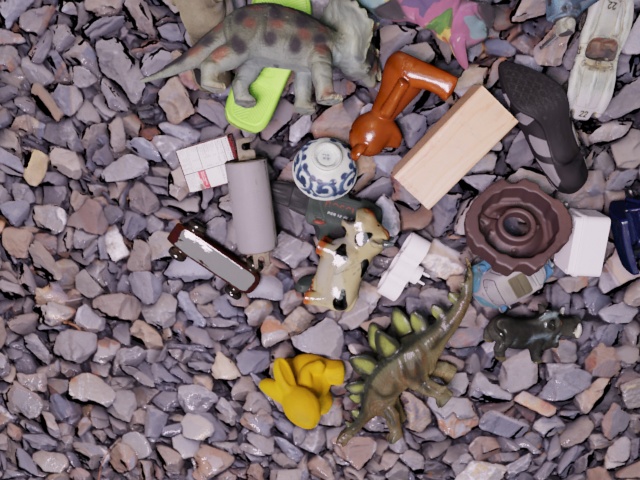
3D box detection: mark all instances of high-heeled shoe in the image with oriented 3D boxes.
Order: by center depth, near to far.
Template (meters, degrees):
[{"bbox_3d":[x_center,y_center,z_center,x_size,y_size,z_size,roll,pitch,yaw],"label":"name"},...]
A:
[{"bbox_3d":[0.389,-0.195,0.951,0.086,0.145,0.249,-29,72,0],"label":"high-heeled shoe"}]

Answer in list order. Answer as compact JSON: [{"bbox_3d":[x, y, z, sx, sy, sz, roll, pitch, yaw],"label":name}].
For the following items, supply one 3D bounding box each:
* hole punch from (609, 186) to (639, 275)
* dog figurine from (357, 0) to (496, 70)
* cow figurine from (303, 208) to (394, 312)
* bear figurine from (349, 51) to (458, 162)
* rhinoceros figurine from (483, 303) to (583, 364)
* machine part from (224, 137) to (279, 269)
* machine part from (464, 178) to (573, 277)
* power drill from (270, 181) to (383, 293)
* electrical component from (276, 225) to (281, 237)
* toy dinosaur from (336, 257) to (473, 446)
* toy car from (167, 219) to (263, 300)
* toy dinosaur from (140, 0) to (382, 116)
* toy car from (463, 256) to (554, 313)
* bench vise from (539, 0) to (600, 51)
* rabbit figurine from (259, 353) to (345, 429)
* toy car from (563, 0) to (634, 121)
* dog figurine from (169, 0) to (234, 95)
[{"bbox_3d":[0.548,-0.011,0.938,0.092,0.116,0.142,-24,104,0],"label":"hole punch"},{"bbox_3d":[0.177,-0.375,0.889,0.192,0.108,0.219,-25,106,17],"label":"dog figurine"},{"bbox_3d":[0.055,0.036,0.961,0.127,0.085,0.194,17,100,4],"label":"cow figurine"},{"bbox_3d":[0.134,-0.218,0.932,0.132,0.120,0.195,22,109,-3],"label":"bear figurine"},{"bbox_3d":[0.404,0.171,1.022,0.190,0.073,0.112,1,119,-12],"label":"rhinoceros figurine"},{"bbox_3d":[-0.124,-0.063,0.978,0.079,0.079,0.243,-4,107,8],"label":"machine part"},{"bbox_3d":[0.345,-0.022,0.951,0.179,0.056,0.179,-2,67,6],"label":"machine part"},{"bbox_3d":[-0.002,-0.003,1.036,0.232,0.086,0.207,7,99,2],"label":"power drill"},{"bbox_3d":[-0.131,-0.053,1.047,0.075,0.048,0.119,-19,102,11],"label":"electrical component"},{"bbox_3d":[0.174,0.243,1.067,0.198,0.105,0.471,40,105,-3],"label":"toy dinosaur"},{"bbox_3d":[-0.210,0.037,1.080,0.202,0.053,0.089,34,102,-8],"label":"toy car"},{"bbox_3d":[-0.074,-0.313,0.869,0.405,0.131,0.192,7,84,-12],"label":"toy dinosaur"},{"bbox_3d":[0.357,0.073,0.997,0.162,0.103,0.109,-26,102,15],"label":"toy car"},{"bbox_3d":[0.323,-0.425,0.836,0.241,0.129,0.223,-3,98,-13],"label":"bench vise"},{"bbox_3d":[-0.032,0.296,1.071,0.162,0.173,0.122,32,111,-7],"label":"rabbit figurine"},{"bbox_3d":[0.463,-0.303,0.899,0.074,0.056,0.201,9,106,4],"label":"toy car"},{"bbox_3d":[-0.198,-0.352,0.911,0.121,0.172,0.190,1,99,18],"label":"dog figurine"}]
